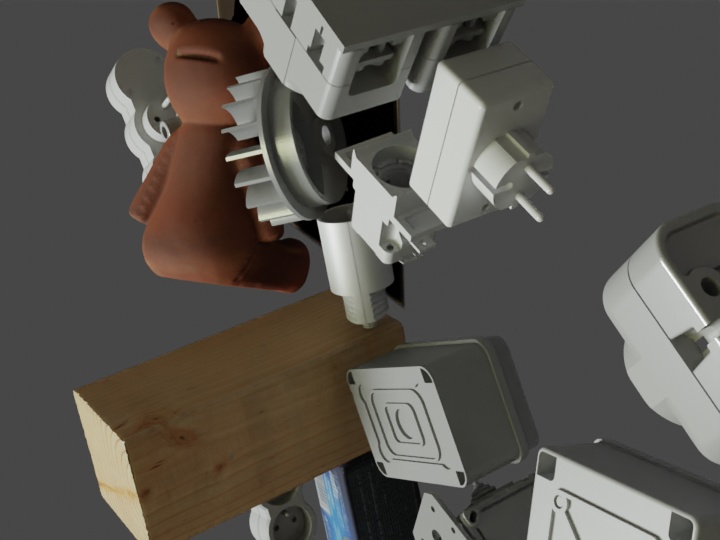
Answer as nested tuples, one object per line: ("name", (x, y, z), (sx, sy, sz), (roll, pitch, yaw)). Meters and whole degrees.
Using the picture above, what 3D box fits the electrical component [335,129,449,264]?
("electrical component", (0.022, -0.042, 0.644), (0.081, 0.042, 0.063), (51, 149, 32))

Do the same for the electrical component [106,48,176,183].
("electrical component", (-0.168, -0.126, 0.920), (0.074, 0.052, 0.138), (-26, 85, 63))

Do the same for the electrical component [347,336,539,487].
("electrical component", (0.049, 0.085, 0.666), (0.113, 0.057, 0.078), (-13, 97, 63))

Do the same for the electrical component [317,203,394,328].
("electrical component", (0.000, 0.000, 0.712), (0.043, 0.043, 0.081), (20, 126, 56))

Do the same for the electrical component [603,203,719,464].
("electrical component", (0.149, 0.029, 0.448), (0.095, 0.054, 0.059), (59, 151, 19))

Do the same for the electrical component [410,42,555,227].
("electrical component", (0.071, -0.056, 0.540), (0.075, 0.047, 0.083), (51, 148, 31))

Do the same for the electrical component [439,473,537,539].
("electrical component", (0.092, 0.171, 0.643), (0.096, 0.062, 0.061), (57, 150, 22))

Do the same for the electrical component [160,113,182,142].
("electrical component", (-0.124, -0.115, 0.836), (0.043, 0.062, 0.043), (40, 141, 43))

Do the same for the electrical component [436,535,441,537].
("electrical component", (0.075, 0.219, 0.705), (0.099, 0.064, 0.099), (40, 141, 43))

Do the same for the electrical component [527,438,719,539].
("electrical component", (0.134, 0.150, 0.524), (0.109, 0.056, 0.108), (18, 104, 57))

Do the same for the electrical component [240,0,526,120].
("electrical component", (-0.017, -0.170, 0.556), (0.186, 0.105, 0.060), (57, 150, 22))

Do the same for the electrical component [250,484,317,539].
("electrical component", (-0.091, 0.192, 1.000), (0.074, 0.052, 0.138), (2, 110, 61))
